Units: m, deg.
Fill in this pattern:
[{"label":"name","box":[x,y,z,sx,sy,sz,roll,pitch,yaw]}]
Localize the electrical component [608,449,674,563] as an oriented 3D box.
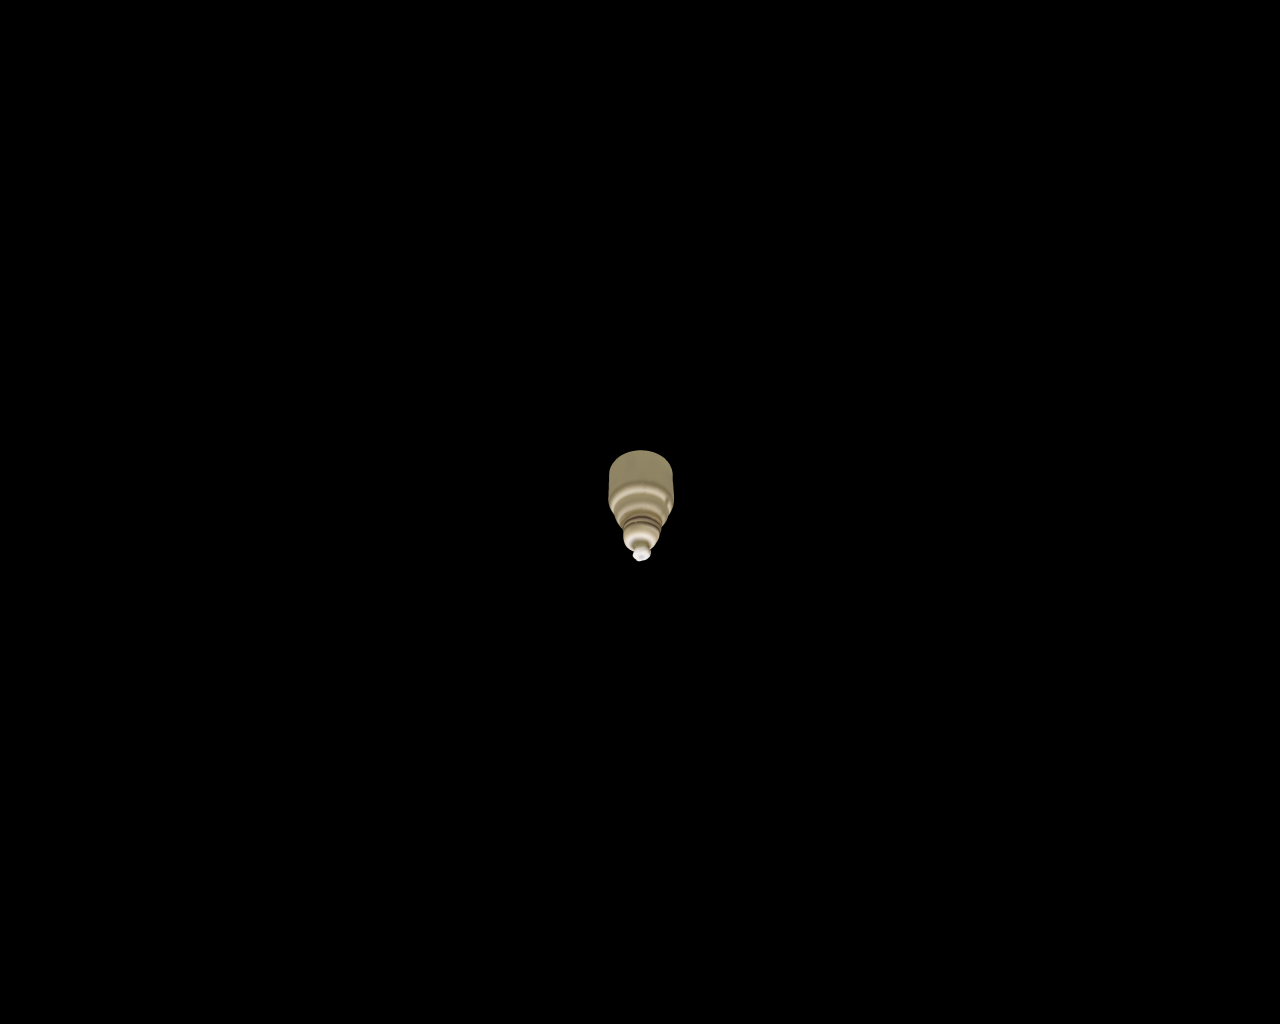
[{"label":"electrical component","box":[0.001,-0.003,0.650,0.040,0.078,0.040,0,-43,0]}]
